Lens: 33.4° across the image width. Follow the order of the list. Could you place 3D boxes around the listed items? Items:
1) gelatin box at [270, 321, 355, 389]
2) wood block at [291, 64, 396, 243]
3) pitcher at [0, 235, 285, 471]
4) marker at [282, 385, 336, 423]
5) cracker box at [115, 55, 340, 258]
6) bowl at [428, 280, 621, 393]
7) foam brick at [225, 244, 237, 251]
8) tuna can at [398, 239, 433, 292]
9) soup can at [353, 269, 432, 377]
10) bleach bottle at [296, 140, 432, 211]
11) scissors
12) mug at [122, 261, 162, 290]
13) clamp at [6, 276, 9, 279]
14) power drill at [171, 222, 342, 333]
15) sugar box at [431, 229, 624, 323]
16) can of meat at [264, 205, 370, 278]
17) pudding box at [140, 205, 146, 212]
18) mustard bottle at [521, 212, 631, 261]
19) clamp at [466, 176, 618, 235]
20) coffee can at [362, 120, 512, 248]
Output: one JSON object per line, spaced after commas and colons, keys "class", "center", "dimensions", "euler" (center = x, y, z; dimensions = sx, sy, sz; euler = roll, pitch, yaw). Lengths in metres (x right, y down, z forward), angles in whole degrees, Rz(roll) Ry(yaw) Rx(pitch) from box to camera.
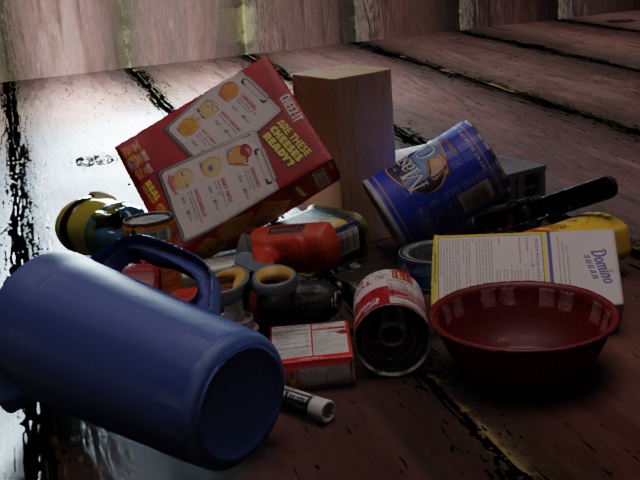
{"class": "gelatin box", "center": [-0.008, 0.103, 0.954], "dimensions": [0.073, 0.030, 0.089], "euler": [-6, 17, 0]}
{"class": "wood block", "center": [0.033, -0.104, 1.306], "dimensions": [0.090, 0.206, 0.091], "euler": [-15, 20, -32]}
{"class": "pitcher", "center": [-0.143, 0.088, 0.862], "dimensions": [0.243, 0.149, 0.144], "euler": [15, 15, 38]}
{"class": "marker", "center": [-0.037, 0.129, 0.896], "dimensions": [0.121, 0.020, 0.020], "euler": [11, 24, 41]}
{"class": "cracker box", "center": [-0.108, -0.089, 1.252], "dimensions": [0.213, 0.164, 0.072], "euler": [-31, -22, 0]}
{"class": "bowl", "center": [0.174, 0.087, 0.916], "dimensions": [0.162, 0.055, 0.162], "euler": [-4, 17, 1]}
{"class": "foam brick", "center": [-0.117, -0.030, 1.325], "dimensions": [0.053, 0.078, 0.051], "euler": [-9, 15, -16]}
{"class": "tuna can", "center": [0.127, 0.026, 1.153], "dimensions": [0.086, 0.034, 0.086], "euler": [-5, 17, 1]}
{"class": "soup can", "center": [0.064, 0.073, 0.968], "dimensions": [0.068, 0.068, 0.102], "euler": [-4, 17, 2]}
{"class": "bleach bottle", "center": [0.060, -0.082, 1.473], "dimensions": [0.250, 0.068, 0.103], "euler": [-10, 17, -10]}
{"class": "scissors", "center": [-0.056, 0.022, 1.031], "dimensions": [0.096, 0.016, 0.201], "euler": [-2, 18, 13]}
{"class": "mug", "center": [-0.195, 0.056, 1.039], "dimensions": [0.081, 0.093, 0.117], "euler": [-1, 42, -6]}
{"class": "clamp", "center": [-0.296, 0.070, 1.116], "dimensions": [0.172, 0.039, 0.120], "euler": [4, 20, 25]}
{"class": "power drill", "center": [-0.043, 0.038, 1.086], "dimensions": [0.185, 0.057, 0.187], "euler": [-4, 19, 23]}
{"class": "sugar box", "center": [0.196, 0.039, 1.023], "dimensions": [0.176, 0.048, 0.093], "euler": [0, 52, 7]}
{"class": "can of meat", "center": [-0.008, 0.002, 1.232], "dimensions": [0.083, 0.057, 0.102], "euler": [-23, 25, -40]}
{"class": "pudding box", "center": [-0.192, -0.024, 1.389], "dimensions": [0.089, 0.039, 0.114], "euler": [-15, 17, -24]}
{"class": "mustard bottle", "center": [0.224, 0.017, 1.120], "dimensions": [0.191, 0.058, 0.096], "euler": [-14, 11, -25]}
{"class": "clamp", "center": [0.239, -0.032, 1.197], "dimensions": [0.164, 0.036, 0.210], "euler": [-16, -3, 5]}
{"class": "coffee can", "center": [0.134, -0.059, 1.228], "dimensions": [0.140, 0.103, 0.103], "euler": [-31, 19, 1]}
